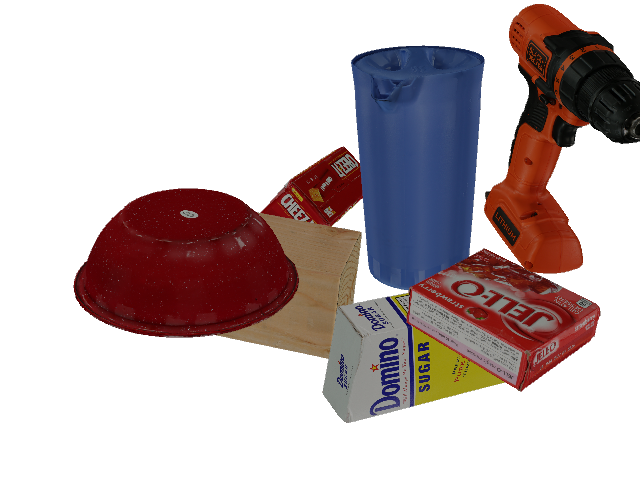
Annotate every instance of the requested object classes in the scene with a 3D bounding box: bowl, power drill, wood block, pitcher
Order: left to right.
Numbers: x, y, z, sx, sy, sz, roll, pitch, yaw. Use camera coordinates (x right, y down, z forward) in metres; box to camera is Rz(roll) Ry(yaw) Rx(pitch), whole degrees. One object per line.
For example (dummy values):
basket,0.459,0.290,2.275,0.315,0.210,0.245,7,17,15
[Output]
bowl,-0.095,0.005,0.760,0.162,0.055,0.162,2,26,-1
wood block,-0.075,0.030,0.973,0.206,0.090,0.090,11,28,10
pitcher,0.107,-0.080,1.119,0.149,0.243,0.145,-8,24,-14
power drill,0.189,-0.070,0.832,0.057,0.188,0.184,-2,34,-14

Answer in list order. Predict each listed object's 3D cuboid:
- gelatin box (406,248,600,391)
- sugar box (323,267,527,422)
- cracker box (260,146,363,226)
gelatin box,0.108,0.044,0.634,0.073,0.030,0.089,-24,40,-39
sugar box,0.093,0.083,0.846,0.176,0.093,0.048,-12,40,-26
cracker box,-0.051,-0.006,1.256,0.214,0.072,0.164,-42,0,29
